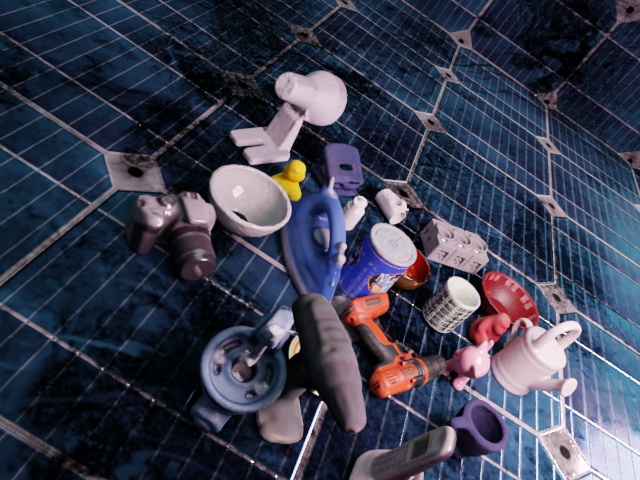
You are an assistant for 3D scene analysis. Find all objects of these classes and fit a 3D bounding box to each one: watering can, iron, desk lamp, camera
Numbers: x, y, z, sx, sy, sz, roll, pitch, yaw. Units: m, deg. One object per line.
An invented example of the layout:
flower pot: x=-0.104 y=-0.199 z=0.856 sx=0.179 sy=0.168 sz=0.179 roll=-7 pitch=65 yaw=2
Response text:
watering can: x=0.450 y=0.231 z=1.153 sx=0.101 sy=0.194 sz=0.172 roll=-14 pitch=59 yaw=-45
iron: x=0.010 y=0.004 z=1.090 sx=0.119 sy=0.141 sz=0.258 roll=13 pitch=43 yaw=-27
desk lamp: x=-0.063 y=-0.279 z=1.269 sx=0.204 sy=0.213 sz=0.117 roll=-19 pitch=63 yaw=-47
camera: x=-0.231 y=-0.008 z=0.948 sx=0.144 sy=0.100 sz=0.136 roll=2 pitch=49 yaw=-37

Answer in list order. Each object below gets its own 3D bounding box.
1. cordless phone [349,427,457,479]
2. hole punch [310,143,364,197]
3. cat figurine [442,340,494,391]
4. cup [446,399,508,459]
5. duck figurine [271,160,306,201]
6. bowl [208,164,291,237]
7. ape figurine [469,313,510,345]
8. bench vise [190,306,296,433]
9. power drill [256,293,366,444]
cordless phone: x=0.113 y=0.337 z=0.787 sx=0.094 sy=0.185 sz=0.148 roll=33 pitch=38 yaw=-5
hole punch: x=0.051 y=-0.163 z=1.337 sx=0.109 sy=0.091 sz=0.101 roll=-2 pitch=52 yaw=-39
cat figurine: x=0.294 y=0.229 z=1.096 sx=0.067 sy=0.117 sz=0.128 roll=49 pitch=39 yaw=16
cup: x=0.245 y=0.331 z=0.972 sx=0.118 sy=0.095 sz=0.091 roll=13 pitch=43 yaw=-28
duck figurine: x=-0.063 y=-0.129 z=1.216 sx=0.078 sy=0.086 sz=0.104 roll=29 pitch=38 yaw=-10
bowl: x=-0.143 y=-0.062 z=1.094 sx=0.168 sy=0.074 sz=0.167 roll=21 pitch=40 yaw=-19
ape figurine: x=0.365 y=0.189 z=1.215 sx=0.078 sy=0.092 sz=0.076 roll=13 pitch=44 yaw=-28
bench vise: x=-0.091 y=0.142 z=0.803 sx=0.122 sy=0.219 sz=0.207 roll=26 pitch=39 yaw=-13
power drill: x=-0.016 y=0.201 z=0.809 sx=0.076 sy=0.208 sz=0.229 roll=13 pitch=44 yaw=-28
